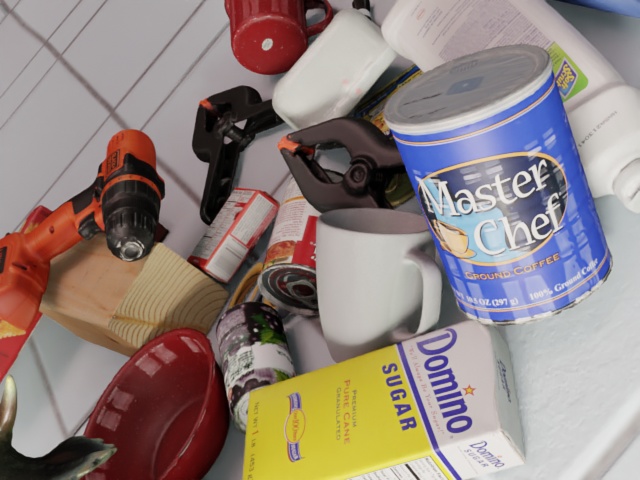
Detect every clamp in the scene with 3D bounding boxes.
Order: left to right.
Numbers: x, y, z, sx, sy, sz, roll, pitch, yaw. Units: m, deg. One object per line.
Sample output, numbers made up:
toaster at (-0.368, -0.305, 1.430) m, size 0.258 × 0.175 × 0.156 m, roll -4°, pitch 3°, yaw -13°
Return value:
clamp at (-0.093, -0.102, 1.101) m, size 0.164 × 0.036 × 0.210 m, roll -53°, pitch 30°, yaw -2°
clamp at (0.046, -0.053, 0.801) m, size 0.172 × 0.039 × 0.120 m, roll 35°, pitch 96°, yaw 27°

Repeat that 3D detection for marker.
marker at (0.044, -0.205, 1.053) m, size 0.020 × 0.020 × 0.121 m, roll -34°, pitch 36°, yaw 25°

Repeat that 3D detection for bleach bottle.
bleach bottle at (0.145, -0.104, 0.742) m, size 0.103 × 0.068 × 0.251 m, roll -50°, pitch 50°, yaw 20°

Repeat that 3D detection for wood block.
wood block at (-0.190, 0.053, 1.013) m, size 0.206 × 0.090 × 0.090 m, roll 8°, pitch 64°, yaw 54°

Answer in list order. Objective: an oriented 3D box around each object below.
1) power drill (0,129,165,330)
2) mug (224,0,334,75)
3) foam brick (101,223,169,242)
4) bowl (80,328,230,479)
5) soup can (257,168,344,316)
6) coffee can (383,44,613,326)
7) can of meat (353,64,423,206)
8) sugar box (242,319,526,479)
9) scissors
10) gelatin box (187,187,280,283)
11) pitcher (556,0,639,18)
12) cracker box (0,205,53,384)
power drill at (-0.218, -0.001, 0.964) m, size 0.188 × 0.057 × 0.184 m, roll -36°, pitch 30°, yaw 15°
mug at (-0.043, -0.232, 1.138) m, size 0.117 × 0.093 × 0.081 m, roll -6°, pitch 47°, yaw 1°
foam brick at (-0.208, -0.010, 1.136) m, size 0.051 × 0.053 × 0.078 m, roll -56°, pitch 33°, yaw -9°
bowl at (-0.124, 0.153, 0.861) m, size 0.162 × 0.055 × 0.162 m, roll -32°, pitch 36°, yaw 27°
soup can at (-0.006, 0.001, 0.859) m, size 0.069 × 0.068 × 0.102 m, roll -20°, pitch 42°, yaw 39°
coffee can at (0.110, -0.034, 0.652) m, size 0.103 × 0.140 × 0.103 m, roll -20°, pitch 23°, yaw 9°
can of meat at (0.073, -0.089, 0.863) m, size 0.102 × 0.057 × 0.084 m, roll -33°, pitch 34°, yaw 27°
sugar box at (0.037, 0.117, 0.677) m, size 0.176 × 0.048 × 0.093 m, roll -23°, pitch 40°, yaw 21°
scissors at (-0.024, -0.003, 0.931) m, size 0.096 × 0.016 × 0.201 m, roll 0°, pitch 58°, yaw 54°
gelatin box at (-0.080, -0.005, 0.982) m, size 0.089 × 0.030 × 0.073 m, roll -56°, pitch 19°, yaw -9°
pitcher at (0.214, -0.236, 0.787) m, size 0.145 × 0.149 × 0.243 m, roll -65°, pitch 28°, yaw 5°
cracker box at (-0.337, 0.077, 1.146) m, size 0.213 × 0.072 × 0.164 m, roll -60°, pitch 12°, yaw -16°
